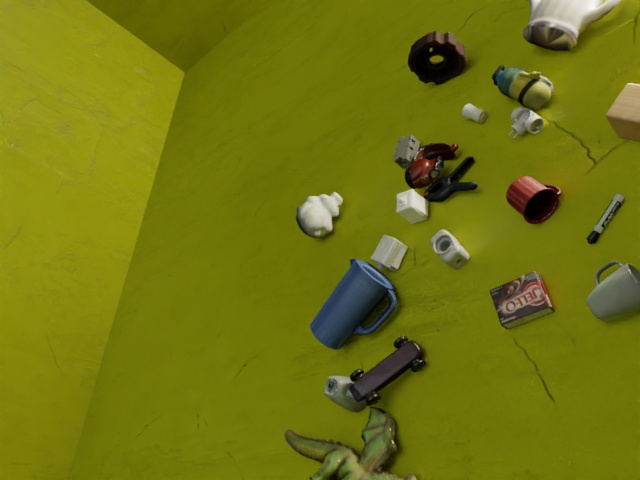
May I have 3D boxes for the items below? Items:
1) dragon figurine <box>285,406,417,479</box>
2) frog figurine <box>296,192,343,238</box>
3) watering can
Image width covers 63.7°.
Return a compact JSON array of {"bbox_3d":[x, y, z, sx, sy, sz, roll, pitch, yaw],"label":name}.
[{"bbox_3d":[0.083,0.508,1.225,0.244,0.120,0.415,-43,38,-10],"label":"dragon figurine"},{"bbox_3d":[0.005,-0.086,1.701,0.158,0.122,0.138,-29,78,20],"label":"frog figurine"},{"bbox_3d":[0.636,-0.633,1.413,0.224,0.103,0.352,-56,39,1],"label":"watering can"}]
